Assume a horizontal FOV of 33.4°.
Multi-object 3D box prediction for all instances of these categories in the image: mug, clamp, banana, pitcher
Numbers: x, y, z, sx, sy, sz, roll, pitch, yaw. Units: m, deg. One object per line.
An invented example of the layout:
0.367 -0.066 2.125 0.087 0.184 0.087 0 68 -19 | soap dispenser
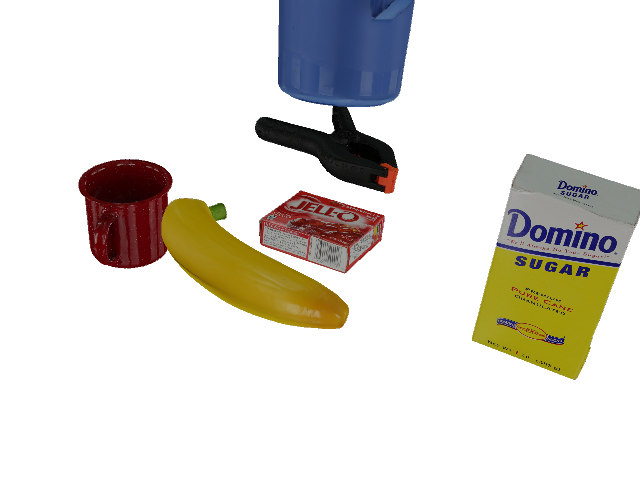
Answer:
-0.198 -0.019 1.076 0.093 0.081 0.117 8 33 8 | mug
0.012 -0.099 1.125 0.120 0.039 0.172 -16 36 -24 | clamp
-0.056 0.008 0.678 0.069 0.037 0.198 -11 27 -25 | banana
0.031 -0.237 0.887 0.145 0.243 0.149 8 18 11 | pitcher

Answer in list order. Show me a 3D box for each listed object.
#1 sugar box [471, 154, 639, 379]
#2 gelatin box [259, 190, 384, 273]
0.178 0.024 0.819 0.093 0.176 0.048 20 49 15 | sugar box
0.001 -0.010 0.944 0.089 0.030 0.073 18 31 23 | gelatin box
